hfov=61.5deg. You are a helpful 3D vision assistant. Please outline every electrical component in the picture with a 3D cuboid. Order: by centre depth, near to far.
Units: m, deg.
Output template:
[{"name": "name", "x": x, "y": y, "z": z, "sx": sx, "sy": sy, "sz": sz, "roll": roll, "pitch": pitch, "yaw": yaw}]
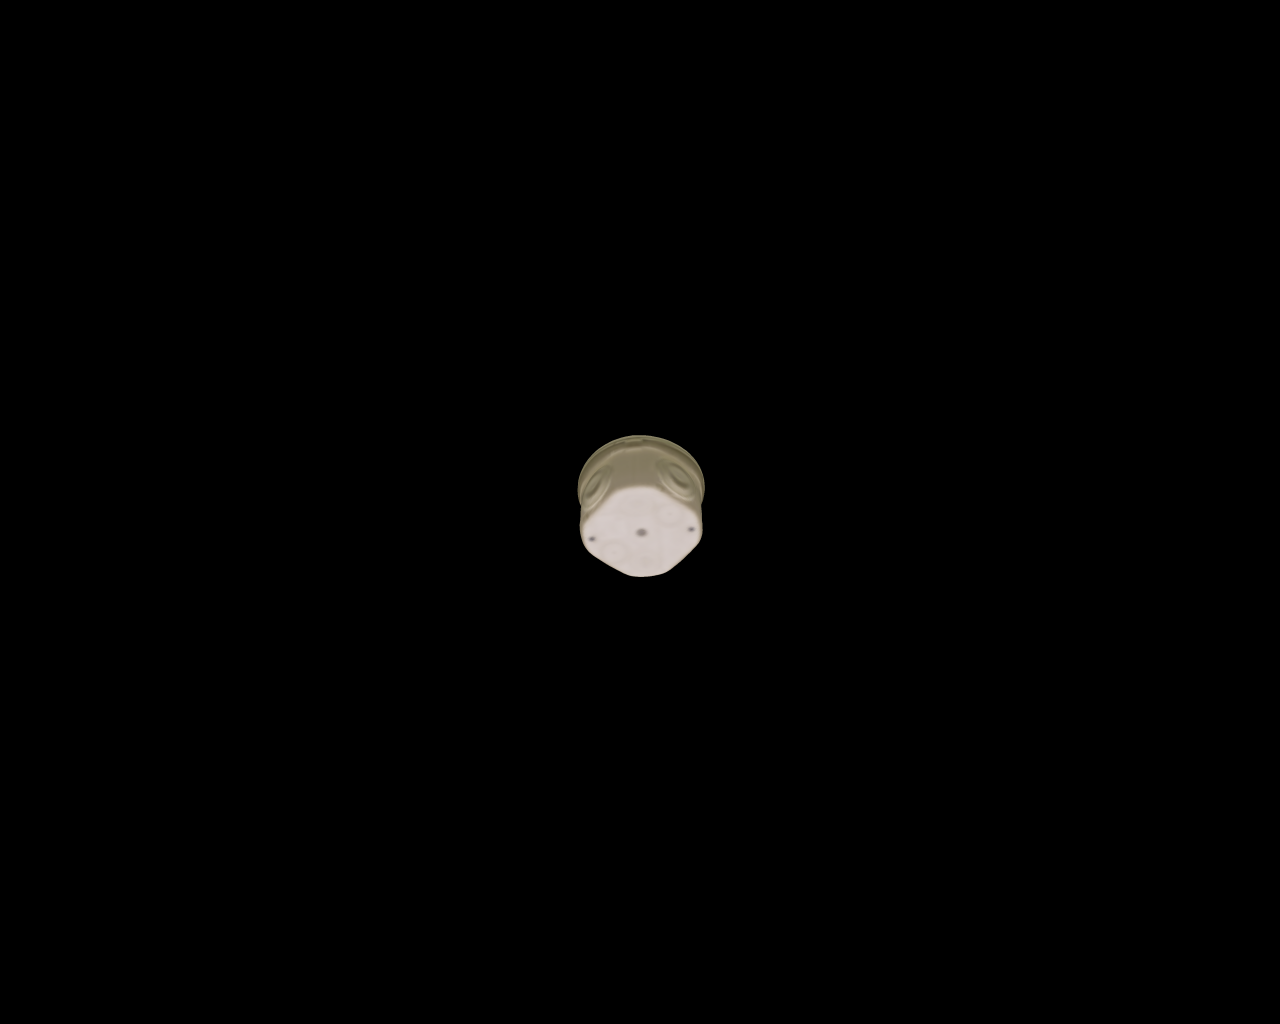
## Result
[{"name": "electrical component", "x": 0.001, "y": -0.003, "z": 0.650, "sx": 0.080, "sy": 0.080, "sz": 0.051, "roll": 0, "pitch": 38, "yaw": 0}]
